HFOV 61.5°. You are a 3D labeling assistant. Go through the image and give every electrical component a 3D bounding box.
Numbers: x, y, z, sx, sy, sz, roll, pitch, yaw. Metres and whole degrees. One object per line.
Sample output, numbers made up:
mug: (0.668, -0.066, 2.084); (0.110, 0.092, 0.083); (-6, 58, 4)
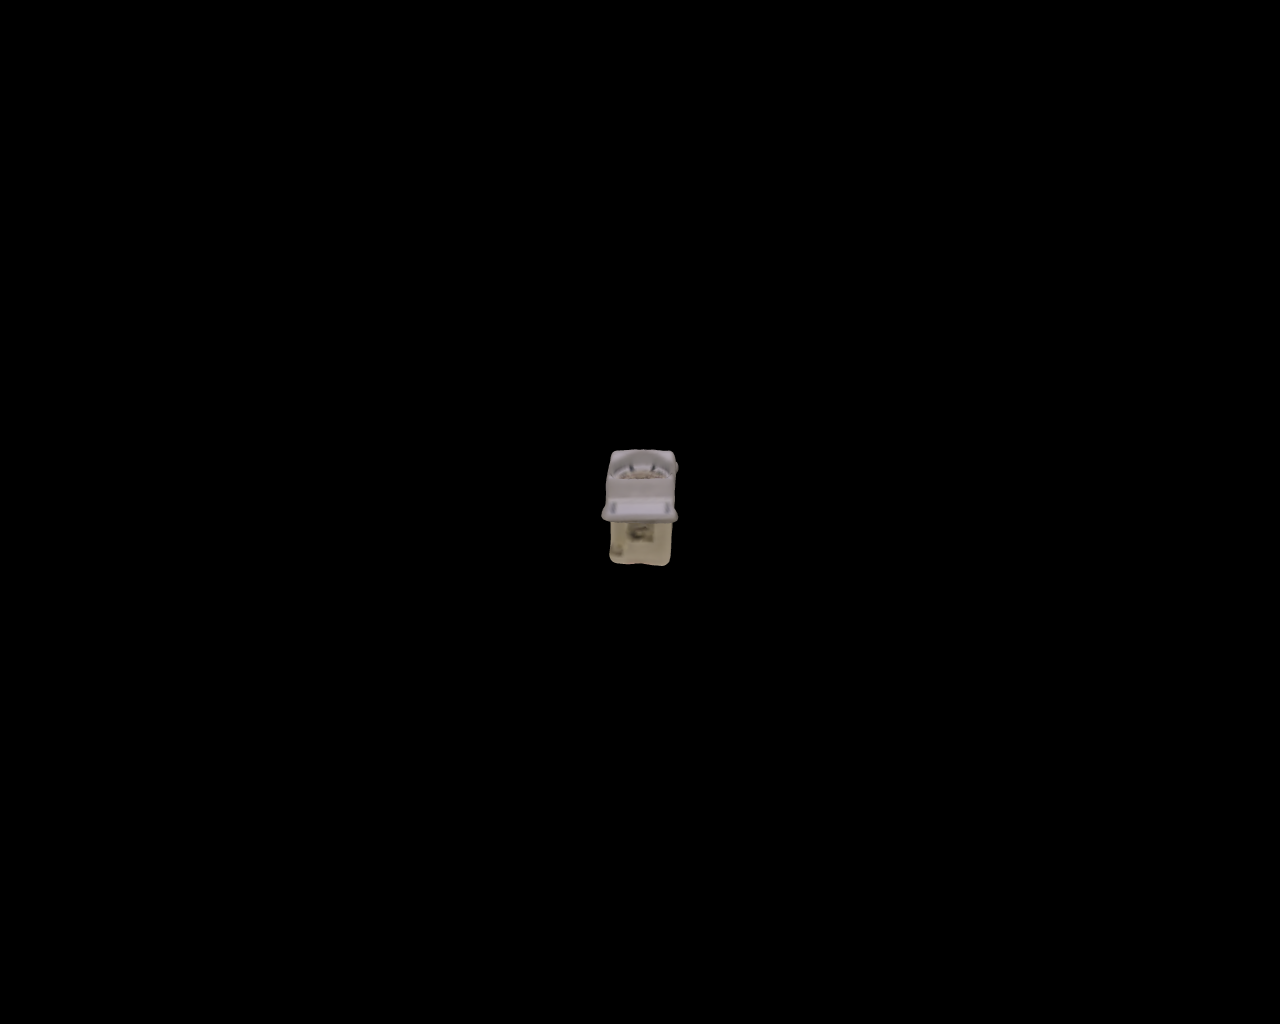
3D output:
electrical component: (0.001, -0.003, 0.650); (0.042, 0.063, 0.081); (2, 27, 3)
